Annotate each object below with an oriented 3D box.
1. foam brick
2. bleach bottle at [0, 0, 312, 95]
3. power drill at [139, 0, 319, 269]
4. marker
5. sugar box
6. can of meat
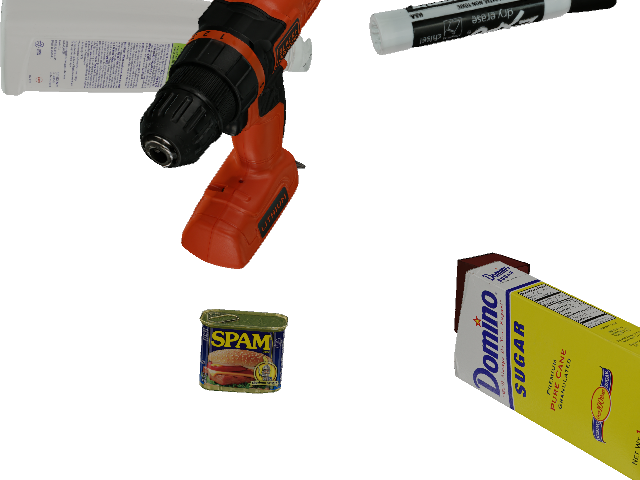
[{"bbox_3d":[0.168,0.057,1.050,0.051,0.078,0.053,-11,19,-35],"label":"foam brick"},{"bbox_3d":[-0.134,-0.159,0.885,0.250,0.068,0.103,3,-27,-15],"label":"bleach bottle"},{"bbox_3d":[-0.056,-0.067,0.688,0.057,0.184,0.188,24,-37,12],"label":"power drill"},{"bbox_3d":[0.083,-0.106,0.493,0.121,0.020,0.020,-13,2,-9],"label":"marker"},{"bbox_3d":[0.174,0.089,0.763,0.048,0.093,0.176,-16,29,-40],"label":"sugar box"},{"bbox_3d":[-0.092,0.130,1.249,0.102,0.084,0.057,4,13,-1],"label":"can of meat"}]
